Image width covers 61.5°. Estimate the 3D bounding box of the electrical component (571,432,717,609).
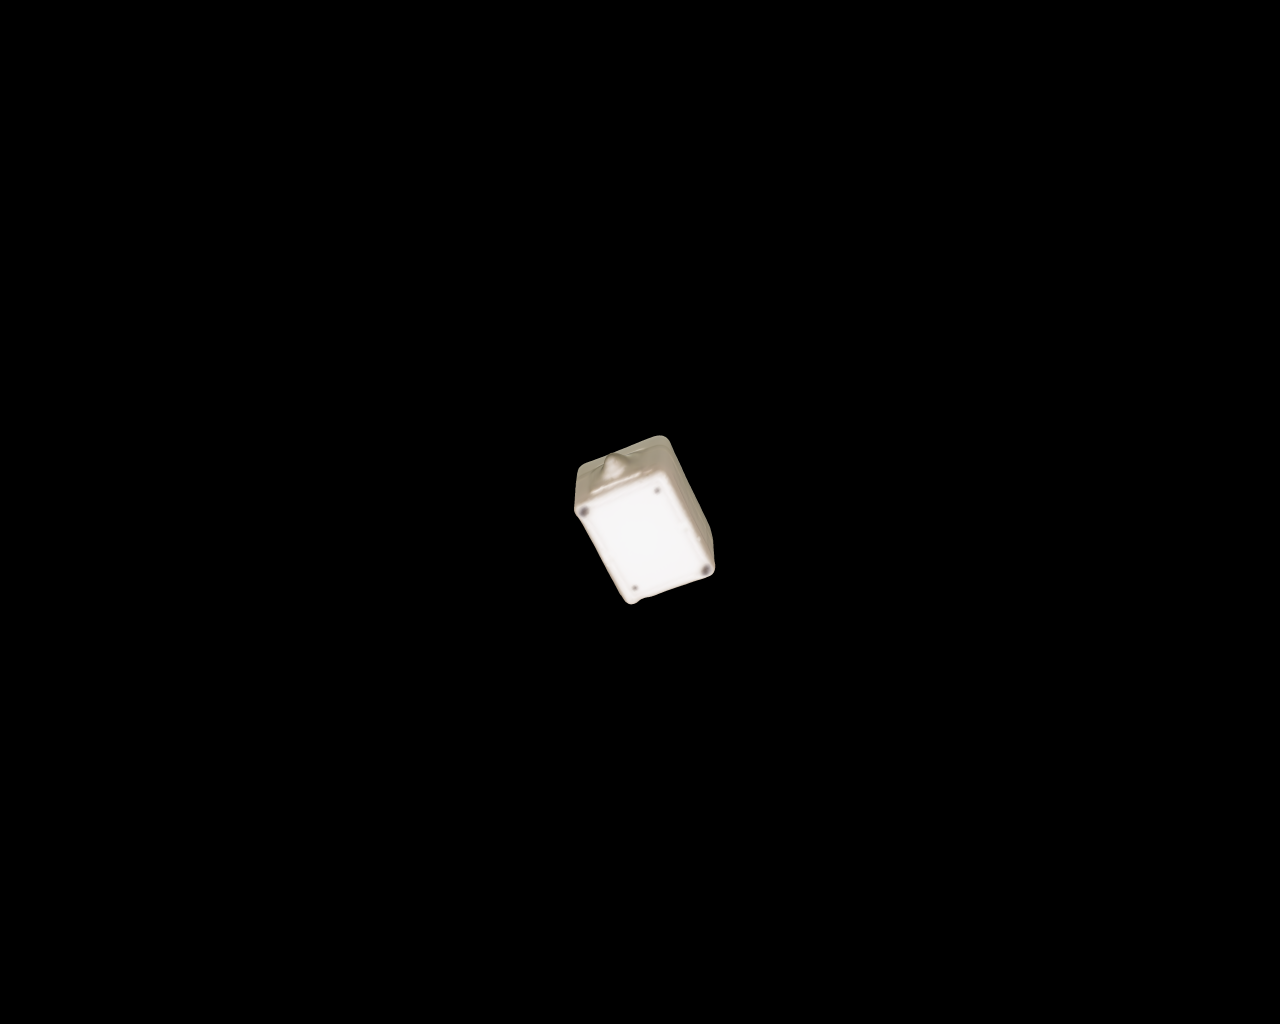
[{"bbox_3d":[0.001,-0.003,0.650,0.062,0.096,0.061,-21,28,12],"label":"electrical component"}]
